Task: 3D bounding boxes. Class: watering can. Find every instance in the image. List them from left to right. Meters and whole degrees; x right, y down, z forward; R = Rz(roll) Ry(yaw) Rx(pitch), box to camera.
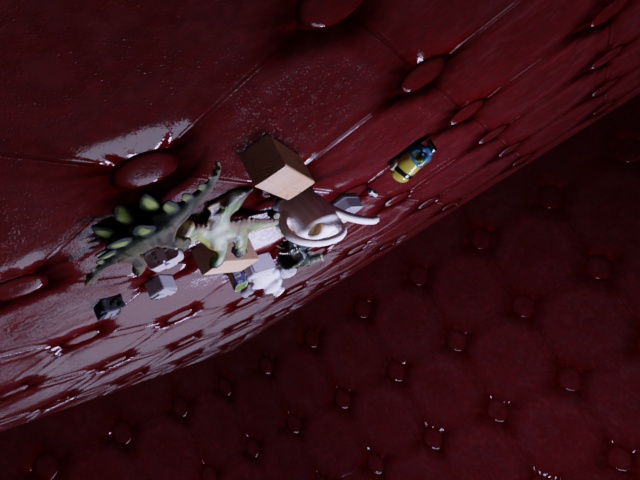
[{"bbox_3d":[0.005,-0.078,1.549,0.350,0.102,0.227,-17,-126,-41],"label":"watering can"}]

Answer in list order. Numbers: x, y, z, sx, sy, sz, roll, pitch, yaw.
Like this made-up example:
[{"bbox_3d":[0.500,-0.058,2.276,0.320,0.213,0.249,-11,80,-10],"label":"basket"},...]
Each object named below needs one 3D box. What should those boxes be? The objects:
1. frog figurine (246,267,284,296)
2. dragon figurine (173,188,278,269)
[{"bbox_3d":[-0.225,0.166,2.132,0.161,0.137,0.121,62,-179,15],"label":"frog figurine"},{"bbox_3d":[-0.239,-0.052,1.424,0.415,0.237,0.123,-29,-109,-39],"label":"dragon figurine"}]
